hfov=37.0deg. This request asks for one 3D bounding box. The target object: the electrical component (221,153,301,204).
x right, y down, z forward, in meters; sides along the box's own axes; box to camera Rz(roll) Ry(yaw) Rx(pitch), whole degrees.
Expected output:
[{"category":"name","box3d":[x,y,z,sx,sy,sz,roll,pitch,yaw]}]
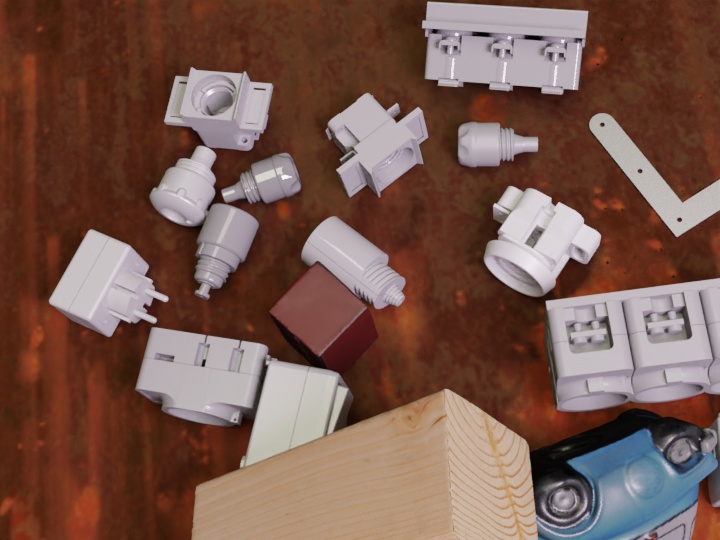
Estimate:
[{"category":"electrical component","box3d":[-0.079,-0.068,0.852,0.061,0.035,0.035,-19,69,4]}]

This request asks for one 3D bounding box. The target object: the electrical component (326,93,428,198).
[{"category":"electrical component","box3d":[0.011,-0.100,0.847,0.081,0.042,0.063,-38,66,-7]}]

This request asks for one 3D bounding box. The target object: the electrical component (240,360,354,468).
[{"category":"electrical component","box3d":[-0.042,0.120,0.763,0.061,0.061,0.096,9,72,12]}]

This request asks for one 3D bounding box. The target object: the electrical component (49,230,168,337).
[{"category":"electrical component","box3d":[-0.185,0.017,0.830,0.077,0.047,0.065,22,75,16]}]

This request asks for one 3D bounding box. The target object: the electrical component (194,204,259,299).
[{"category":"electrical component","box3d":[-0.108,-0.015,0.834,0.040,0.040,0.078,17,74,14]}]

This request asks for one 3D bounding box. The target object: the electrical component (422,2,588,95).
[{"category":"electrical component","box3d":[0.113,-0.172,0.841,0.121,0.079,0.063,6,100,11]}]

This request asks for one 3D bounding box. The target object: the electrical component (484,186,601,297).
[{"category":"electrical component","box3d":[0.127,-0.018,0.790,0.078,0.058,0.057,30,74,18]}]

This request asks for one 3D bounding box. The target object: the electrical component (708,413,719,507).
[{"category":"electrical component","box3d":[0.282,0.130,0.710,0.096,0.061,0.061,-1,70,8]}]

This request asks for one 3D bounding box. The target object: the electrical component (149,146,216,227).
[{"category":"electrical component","box3d":[-0.135,-0.069,0.857,0.048,0.048,0.062,17,67,14]}]

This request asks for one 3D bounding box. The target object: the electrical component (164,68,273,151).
[{"category":"electrical component","box3d":[-0.110,-0.126,0.862,0.081,0.063,0.042,7,70,11]}]

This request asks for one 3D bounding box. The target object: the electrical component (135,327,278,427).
[{"category":"electrical component","box3d":[-0.113,0.082,0.794,0.089,0.050,0.055,8,71,11]}]

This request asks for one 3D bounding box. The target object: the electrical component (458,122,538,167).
[{"category":"electrical component","box3d":[0.107,-0.097,0.834,0.061,0.035,0.035,1,70,6]}]

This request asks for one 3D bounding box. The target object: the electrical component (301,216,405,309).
[{"category":"electrical component","box3d":[0.000,0.000,0.810,0.081,0.043,0.043,37,80,19]}]

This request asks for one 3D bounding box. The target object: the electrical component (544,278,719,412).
[{"category":"electrical component","box3d":[0.205,0.054,0.734,0.150,0.089,0.061,-8,69,6]}]
